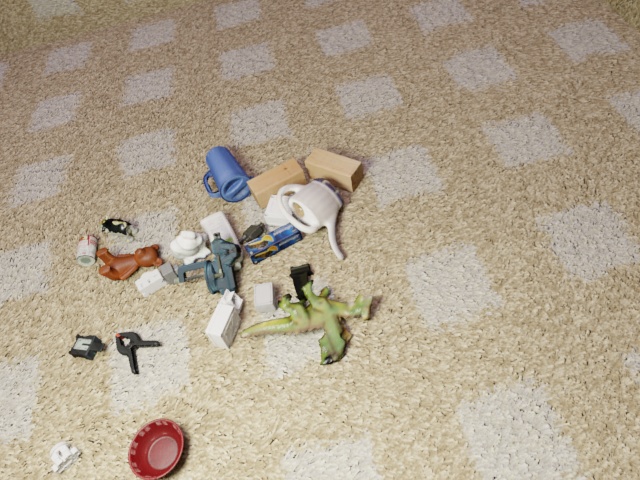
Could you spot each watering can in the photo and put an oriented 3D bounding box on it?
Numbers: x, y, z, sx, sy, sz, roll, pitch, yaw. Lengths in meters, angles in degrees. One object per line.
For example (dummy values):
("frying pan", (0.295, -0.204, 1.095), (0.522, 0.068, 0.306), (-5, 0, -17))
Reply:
("watering can", (0.006, -0.093, 1.857), (0.350, 0.102, 0.228), (42, 58, 11))

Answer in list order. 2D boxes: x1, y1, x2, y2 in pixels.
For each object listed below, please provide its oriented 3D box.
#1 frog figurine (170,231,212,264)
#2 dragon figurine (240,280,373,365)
("frog figurine", (-0.472, 0.008, 1.840), (0.137, 0.156, 0.125), (-14, 51, 2))
("dragon figurine", (-0.018, 0.271, 1.591), (0.413, 0.119, 0.246), (-32, 62, -11))
